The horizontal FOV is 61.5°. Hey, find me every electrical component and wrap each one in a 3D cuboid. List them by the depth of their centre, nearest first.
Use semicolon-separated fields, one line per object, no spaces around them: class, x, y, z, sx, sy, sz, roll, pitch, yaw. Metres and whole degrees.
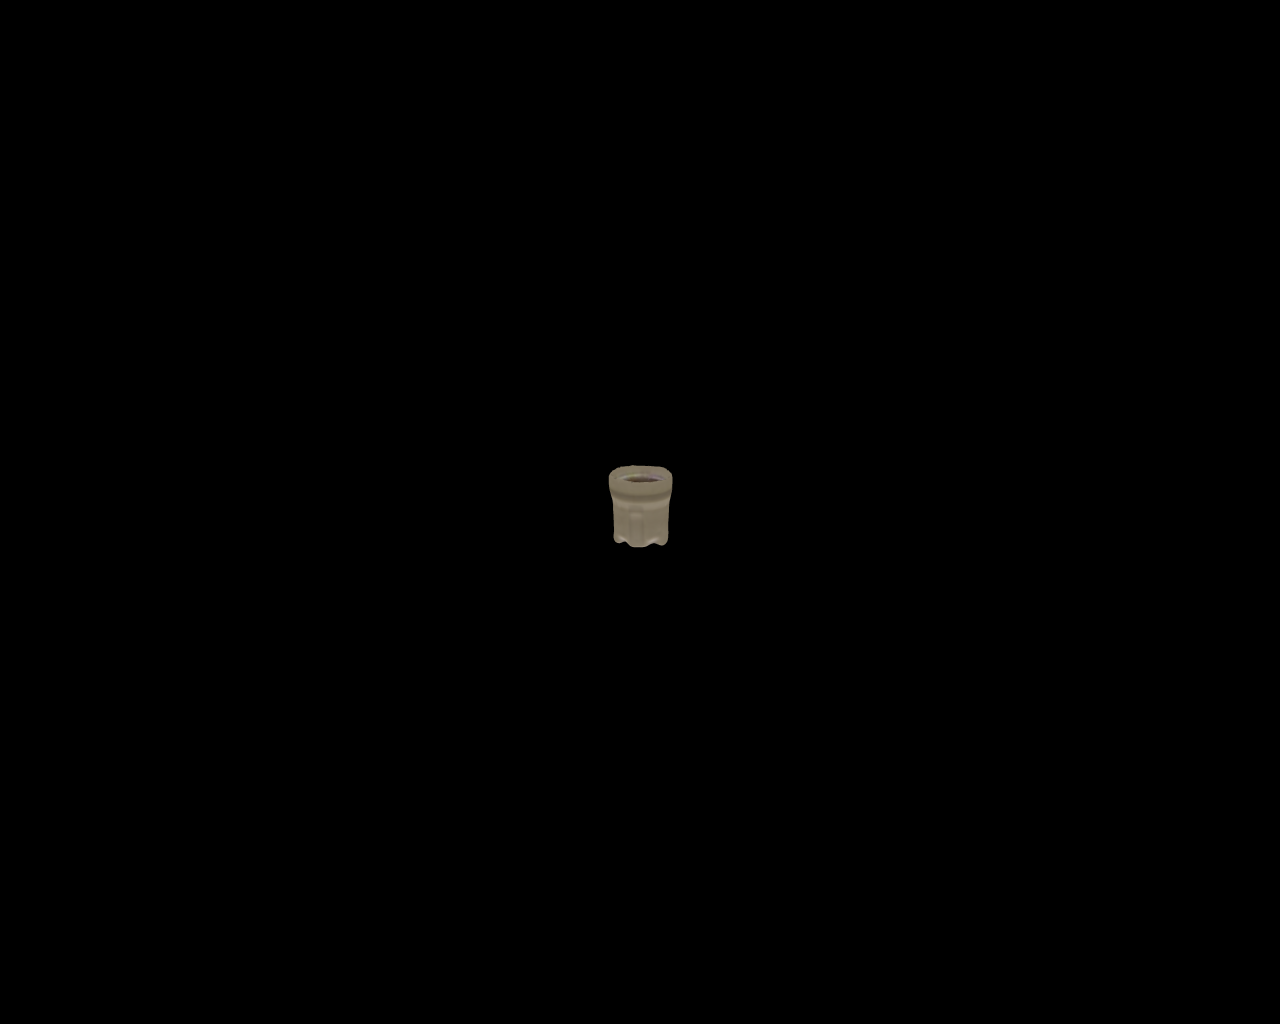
electrical component;0.001;-0.003;0.650;0.040;0.046;0.040;0;19;0
